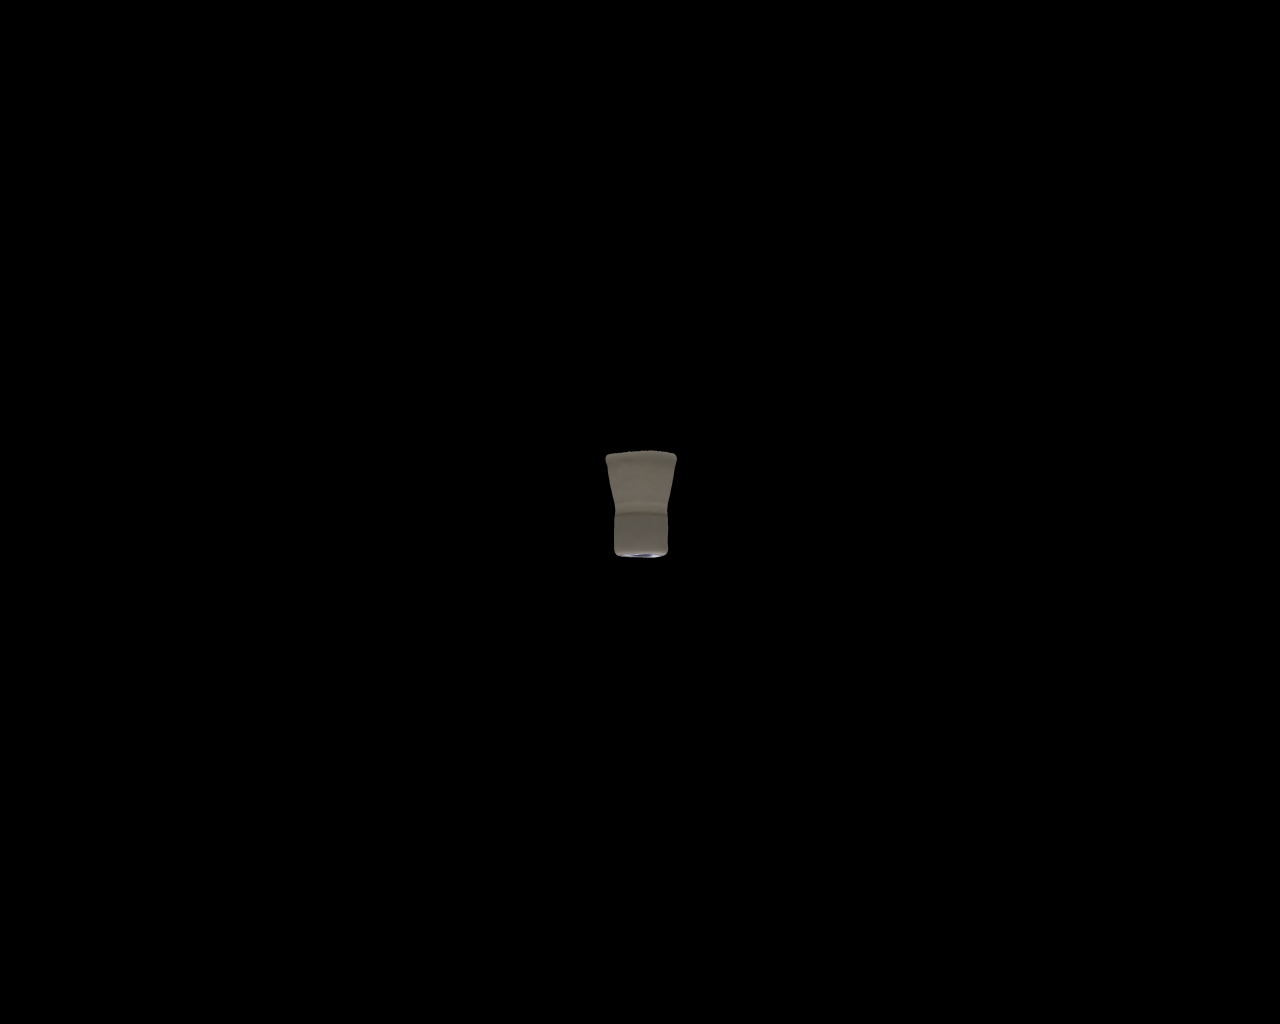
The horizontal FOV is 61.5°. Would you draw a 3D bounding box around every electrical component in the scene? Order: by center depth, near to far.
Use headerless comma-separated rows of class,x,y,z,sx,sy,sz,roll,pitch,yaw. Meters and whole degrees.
electrical component,0.001,-0.003,0.650,0.044,0.065,0.044,0,-7,0
